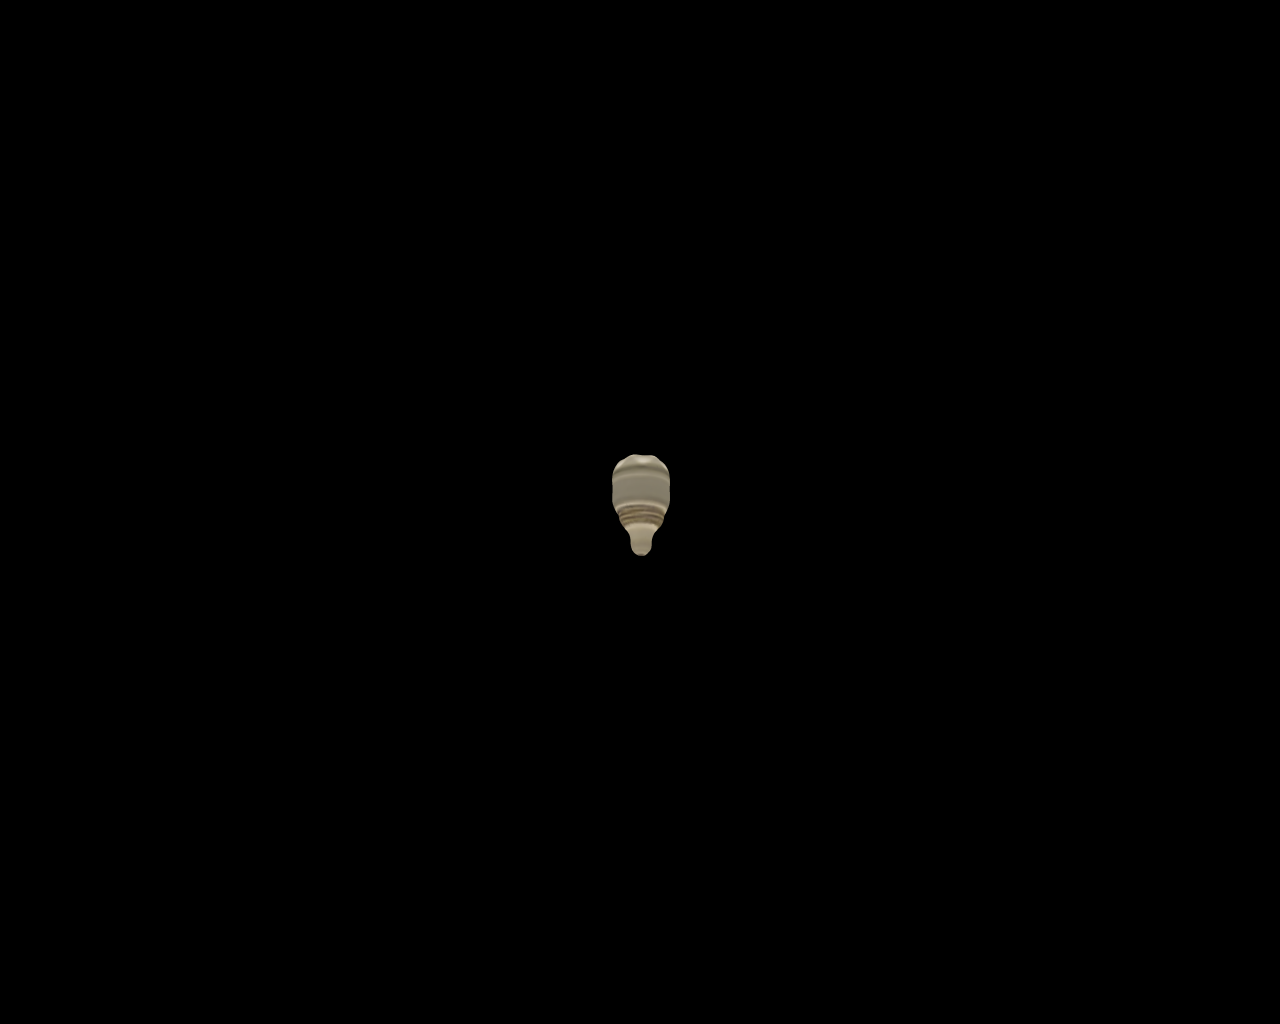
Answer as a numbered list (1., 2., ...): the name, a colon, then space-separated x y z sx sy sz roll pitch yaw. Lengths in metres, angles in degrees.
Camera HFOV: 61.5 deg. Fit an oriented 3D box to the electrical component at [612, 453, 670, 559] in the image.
1. electrical component: 0.001 -0.003 0.650 0.035 0.061 0.035 0 -19 0
